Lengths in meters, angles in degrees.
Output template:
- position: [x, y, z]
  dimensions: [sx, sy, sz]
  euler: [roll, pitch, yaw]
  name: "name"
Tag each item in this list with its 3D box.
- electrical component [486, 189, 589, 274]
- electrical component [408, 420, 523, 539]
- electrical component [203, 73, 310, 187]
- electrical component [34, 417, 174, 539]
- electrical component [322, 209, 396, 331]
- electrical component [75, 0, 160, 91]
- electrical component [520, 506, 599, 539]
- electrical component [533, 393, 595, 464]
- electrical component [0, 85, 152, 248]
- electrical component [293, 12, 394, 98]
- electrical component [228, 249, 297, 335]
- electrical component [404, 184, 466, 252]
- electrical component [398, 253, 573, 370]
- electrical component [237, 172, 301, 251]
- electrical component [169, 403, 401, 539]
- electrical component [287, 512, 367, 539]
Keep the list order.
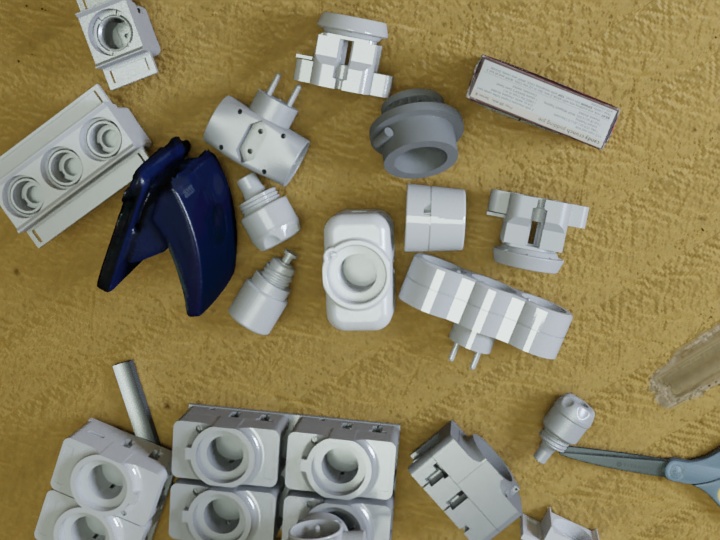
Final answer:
- position: [0.139, -0.030, 0.865]
  dimensions: [0.078, 0.058, 0.057]
  euler: [11, 96, 4]
  name: "electrical component"
- position: [0.092, 0.176, 0.902]
  dimensions: [0.056, 0.050, 0.089]
  euler: [-41, 92, 10]
  name: "electrical component"
- position: [-0.076, -0.121, 0.881]
  dimensions: [0.077, 0.043, 0.079]
  euler: [30, 100, 1]
  name: "electrical component"
- position: [-0.227, 0.219, 0.931]
  dimensions: [0.089, 0.061, 0.150]
  euler: [21, 102, 5]
  name: "electrical component"
- position: [0.000, 0.000, 0.882]
  dimensions: [0.054, 0.059, 0.095]
  euler: [-1, 98, 6]
  name: "electrical component"
- position: [-0.194, -0.191, 0.873]
  dimensions: [0.042, 0.064, 0.081]
  euler: [-19, 96, 7]
  name: "electrical component"
- position: [0.168, 0.244, 0.909]
  dimensions: [0.081, 0.042, 0.063]
  euler: [25, 104, 3]
  name: "electrical component"
- position: [0.167, 0.134, 0.897]
  dimensions: [0.035, 0.035, 0.061]
  euler: [33, 102, 1]
  name: "electrical component"
- position: [-0.237, -0.086, 0.893]
  dimensions: [0.121, 0.063, 0.078]
  euler: [-34, 93, 10]
  name: "electrical component"
- position: [-0.009, -0.173, 0.860]
  dimensions: [0.078, 0.058, 0.057]
  euler: [12, 102, 4]
  name: "electrical component"
- position: [-0.078, 0.018, 0.903]
  dimensions: [0.040, 0.040, 0.078]
  euler: [33, 100, 1]
  name: "electrical component"
- position: [0.061, -0.042, 0.873]
  dimensions: [0.047, 0.055, 0.055]
  euler: [2, 98, 2]
  name: "electrical component"
- position: [0.096, 0.045, 0.882]
  dimensions: [0.138, 0.052, 0.073]
  euler: [21, 100, 2]
  name: "electrical component"
- position: [-0.080, -0.050, 0.892]
  dimensions: [0.043, 0.043, 0.062]
  euler: [-29, 93, 9]
  name: "electrical component"
- position: [-0.064, 0.181, 0.914]
  dimensions: [0.186, 0.060, 0.105]
  euler: [5, 99, 5]
  name: "electrical component"
- position: [-0.016, 0.223, 0.844]
  dimensions: [0.079, 0.077, 0.044]
  euler: [-4, 98, 6]
  name: "electrical component"
